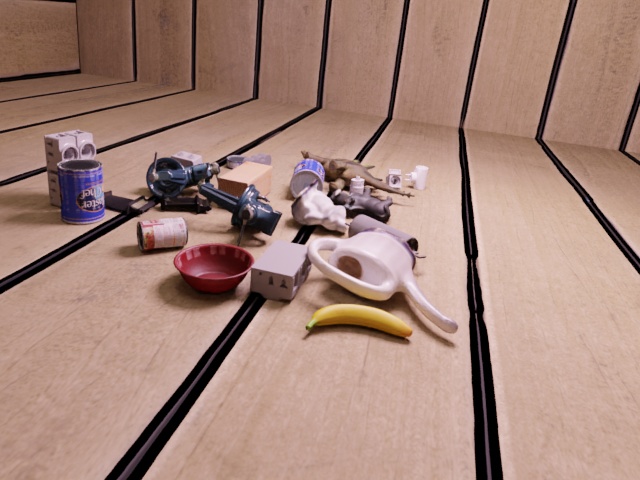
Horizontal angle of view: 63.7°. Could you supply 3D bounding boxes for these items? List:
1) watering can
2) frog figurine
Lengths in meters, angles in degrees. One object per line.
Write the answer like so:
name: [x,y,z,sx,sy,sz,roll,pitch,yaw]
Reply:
watering can: [0.141,0.073,1.078,0.350,0.102,0.227,26,28,19]
frog figurine: [0.004,-0.071,1.404,0.159,0.121,0.139,45,18,0]
